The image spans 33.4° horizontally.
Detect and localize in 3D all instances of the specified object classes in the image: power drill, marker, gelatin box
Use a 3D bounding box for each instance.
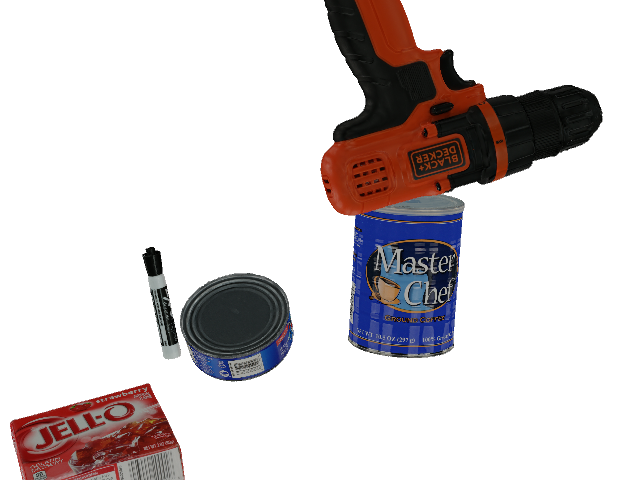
[{"bbox_3d":[0.073,-0.123,0.657,0.184,0.187,0.057,-17,8,-10],"label":"power drill"},{"bbox_3d":[-0.166,0.065,1.112,0.020,0.121,0.020,-9,16,2],"label":"marker"},{"bbox_3d":[-0.133,0.123,0.632,0.089,0.030,0.073,-13,26,-18],"label":"gelatin box"}]

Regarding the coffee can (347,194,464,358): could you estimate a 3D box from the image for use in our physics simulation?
[{"bbox_3d":[0.080,0.029,1.012,0.103,0.140,0.103,3,11,-1],"label":"coffee can"}]

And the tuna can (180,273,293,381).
[{"bbox_3d":[-0.064,0.068,0.834,0.086,0.034,0.086,-5,45,5],"label":"tuna can"}]
